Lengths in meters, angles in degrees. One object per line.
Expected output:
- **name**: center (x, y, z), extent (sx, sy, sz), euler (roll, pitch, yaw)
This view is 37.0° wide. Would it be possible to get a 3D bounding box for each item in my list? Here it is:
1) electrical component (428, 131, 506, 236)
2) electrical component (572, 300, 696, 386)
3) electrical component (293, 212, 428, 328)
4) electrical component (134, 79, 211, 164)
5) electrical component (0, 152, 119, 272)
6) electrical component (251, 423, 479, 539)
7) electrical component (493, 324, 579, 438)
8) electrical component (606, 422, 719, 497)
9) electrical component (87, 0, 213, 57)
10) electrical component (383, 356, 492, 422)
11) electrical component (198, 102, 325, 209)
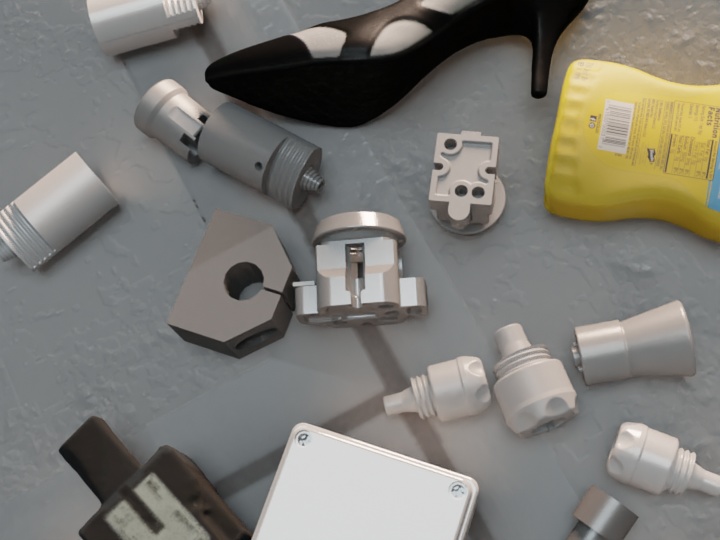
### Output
- **electrical component**: center (0.065, -0.050, 0.658), extent (0.048, 0.055, 0.066), euler (5, 71, 10)
- **electrical component**: center (0.156, 0.045, 0.620), extent (0.065, 0.044, 0.044), euler (-11, 69, 9)
- **electrical component**: center (0.000, 0.000, 0.649), extent (0.078, 0.058, 0.057), euler (-5, 72, 7)
- **electrical component**: center (-0.119, -0.097, 0.711), extent (0.046, 0.040, 0.040), euler (38, 79, 12)
- **electrical component**: center (-0.202, -0.034, 0.697), extent (0.081, 0.043, 0.043), euler (-40, 70, -7)
- **electrical component**: center (-0.001, 0.154, 0.593), extent (0.109, 0.056, 0.108), euler (16, 73, 13)
- **electrical component**: center (0.097, 0.062, 0.620), extent (0.043, 0.043, 0.062), euler (-21, 67, 0)
- **electrical component**: center (0.170, 0.109, 0.597), extent (0.061, 0.035, 0.035), euler (20, 74, 12)
- **electrical component**: center (-0.141, -0.179, 0.741), extent (0.081, 0.043, 0.043), euler (-15, 69, 2)
- **electrical component**: center (0.044, 0.072, 0.628), extent (0.061, 0.035, 0.035), euler (-15, 69, 5)
- **electrical component**: center (-0.059, -0.071, 0.690), extent (0.081, 0.043, 0.043), euler (29, 76, 16)
